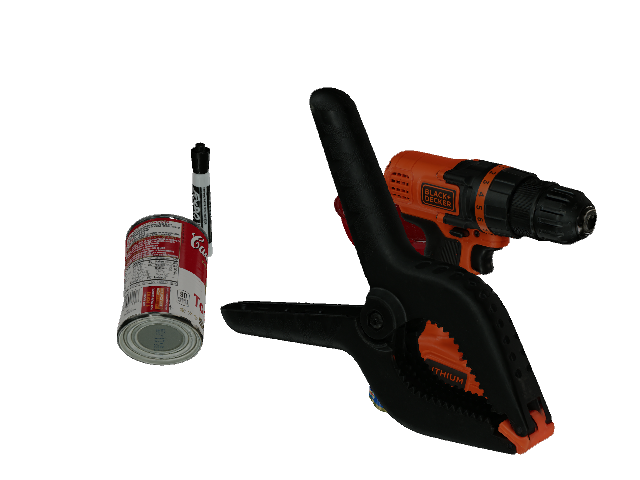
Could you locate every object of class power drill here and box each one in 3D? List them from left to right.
[{"bbox_3d":[0.127,0.030,0.827,0.057,0.188,0.185,-17,25,-39],"label":"power drill"}]

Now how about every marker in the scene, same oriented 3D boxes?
[{"bbox_3d":[-0.118,-0.039,1.058,0.020,0.121,0.020,1,28,-1],"label":"marker"}]

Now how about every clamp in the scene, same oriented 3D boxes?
[{"bbox_3d":[0.039,0.028,0.562,0.210,0.165,0.036,35,32,30],"label":"clamp"}]

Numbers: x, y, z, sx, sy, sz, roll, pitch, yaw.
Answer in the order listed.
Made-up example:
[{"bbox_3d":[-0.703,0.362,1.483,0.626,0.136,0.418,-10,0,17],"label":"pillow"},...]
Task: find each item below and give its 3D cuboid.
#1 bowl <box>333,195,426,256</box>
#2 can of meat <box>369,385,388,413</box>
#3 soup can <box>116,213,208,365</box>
[{"bbox_3d":[0.092,-0.010,1.181,0.162,0.055,0.162,5,25,-3],"label":"bowl"},{"bbox_3d":[0.112,0.161,1.325,0.102,0.084,0.057,-5,27,-21],"label":"can of meat"},{"bbox_3d":[-0.124,0.039,0.845,0.068,0.102,0.068,-1,-40,-1],"label":"soup can"}]
